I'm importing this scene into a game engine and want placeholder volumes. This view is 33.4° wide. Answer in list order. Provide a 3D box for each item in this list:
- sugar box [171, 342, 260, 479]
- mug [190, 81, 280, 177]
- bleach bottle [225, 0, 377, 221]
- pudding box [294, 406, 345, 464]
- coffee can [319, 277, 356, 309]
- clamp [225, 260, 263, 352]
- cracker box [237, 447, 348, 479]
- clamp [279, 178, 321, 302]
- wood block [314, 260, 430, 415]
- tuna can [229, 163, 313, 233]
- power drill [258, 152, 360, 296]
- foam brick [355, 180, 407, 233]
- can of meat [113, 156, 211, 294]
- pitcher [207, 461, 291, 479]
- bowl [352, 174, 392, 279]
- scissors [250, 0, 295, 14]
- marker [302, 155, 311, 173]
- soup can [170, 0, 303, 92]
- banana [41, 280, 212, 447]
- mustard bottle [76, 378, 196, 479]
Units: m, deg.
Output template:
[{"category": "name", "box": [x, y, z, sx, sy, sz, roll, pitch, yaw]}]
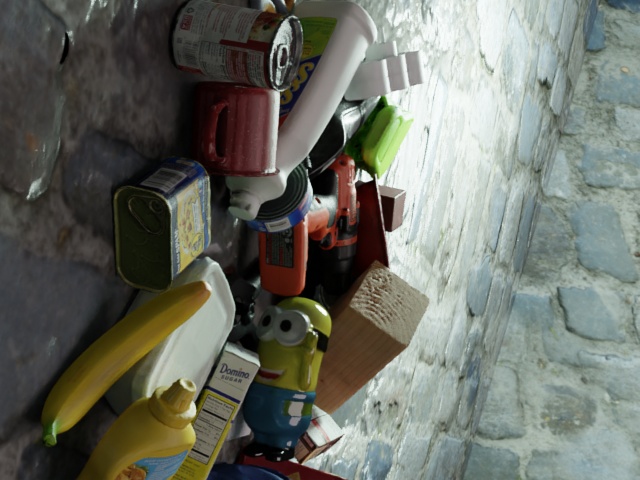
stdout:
[{"category": "sugar box", "box": [-0.118, 0.194, 1.105, 0.093, 0.048, 0.176, -171, -76, -85]}, {"category": "mug", "box": [-0.085, -0.105, 1.007, 0.117, 0.093, 0.081, -27, 123, -69]}, {"category": "bleach bottle", "box": [-0.029, -0.134, 1.119, 0.068, 0.103, 0.250, 48, 57, -49]}, {"category": "pudding box", "box": [-0.022, 0.243, 1.417, 0.039, 0.090, 0.113, -44, 166, 13]}, {"category": "coffee can", "box": [0.060, 0.095, 1.521, 0.140, 0.103, 0.102, 65, 43, -60]}, {"category": "clamp", "box": [-0.089, 0.068, 1.196, 0.171, 0.039, 0.120, 36, 55, -70]}, {"category": "cracker box", "box": [-0.022, 0.367, 1.318, 0.072, 0.214, 0.164, 61, 46, -63]}, {"category": "clamp", "box": [-0.013, 0.041, 1.385, 0.164, 0.036, 0.210, 50, 52, -66]}, {"category": "wood block", "box": [0.041, 0.129, 1.372, 0.206, 0.090, 0.090, -50, -174, 47]}, {"category": "tuna can", "box": [-0.052, -0.051, 1.141, 0.033, 0.086, 0.086, 68, 40, -61]}, {"category": "power drill", "box": [-0.008, 0.002, 1.262, 0.187, 0.057, 0.184, -37, 129, -61]}, {"category": "foam brick", "box": [0.077, -0.048, 1.506, 0.051, 0.078, 0.053, -32, 132, -61]}, {"category": "can of meat", "box": [-0.140, -0.017, 0.967, 0.083, 0.057, 0.102, -49, 147, -55]}, {"category": "pitcher", "box": [-0.106, 0.387, 1.205, 0.149, 0.145, 0.243, -16, 125, -60]}, {"category": "bowl", "box": [0.060, -0.004, 1.400, 0.162, 0.055, 0.162, -8, 90, -86]}, {"category": "scissors", "box": [-0.068, -0.256, 1.060, 0.201, 0.016, 0.096, 24, 81, -70]}, {"category": "marker", "box": [-0.026, -0.131, 1.184, 0.020, 0.020, 0.121, 30, 50, -70]}, {"category": "soup can", "box": [-0.075, -0.176, 0.963, 0.068, 0.102, 0.068, 14, 90, -70]}, {"category": "banana", "box": [-0.174, 0.104, 0.921, 0.197, 0.070, 0.037, -47, 125, -26]}, {"category": "mustard bottle", "box": [-0.162, 0.195, 0.935, 0.096, 0.058, 0.192, 4, 127, -53]}]
